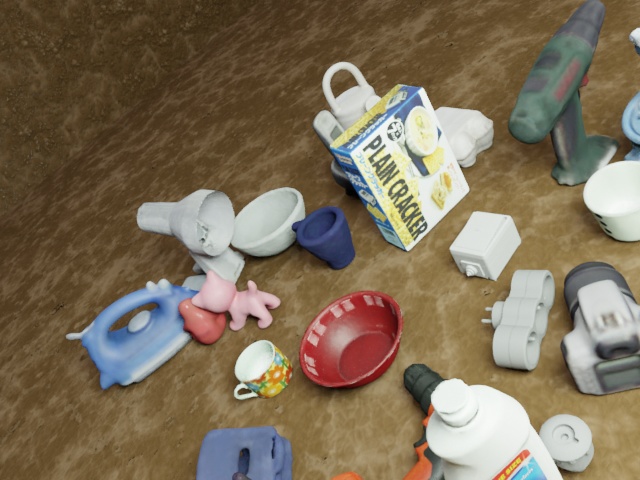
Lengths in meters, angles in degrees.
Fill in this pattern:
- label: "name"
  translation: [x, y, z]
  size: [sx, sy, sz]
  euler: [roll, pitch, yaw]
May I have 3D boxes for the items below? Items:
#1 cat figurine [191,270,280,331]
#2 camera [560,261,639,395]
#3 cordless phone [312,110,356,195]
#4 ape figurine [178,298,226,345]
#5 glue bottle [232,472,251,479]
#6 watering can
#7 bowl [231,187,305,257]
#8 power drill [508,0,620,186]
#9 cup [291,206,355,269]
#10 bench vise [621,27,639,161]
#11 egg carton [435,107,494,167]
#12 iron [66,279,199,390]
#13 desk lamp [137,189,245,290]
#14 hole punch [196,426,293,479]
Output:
- label: "cat figurine"
  translation: [-0.152, 0.099, 0.991]
  size: [0.127, 0.118, 0.067]
  euler: [-13, 39, 29]
- label: "camera"
  translation: [0.326, 0.077, 0.620]
  size: [0.143, 0.101, 0.137]
  euler: [-21, 36, 21]
- label: "cordless phone"
  translation: [0.063, -0.190, 1.102]
  size: [0.093, 0.185, 0.148]
  euler: [-6, 43, 36]
- label: "ape figurine"
  translation: [-0.216, 0.138, 1.021]
  size: [0.077, 0.092, 0.076]
  euler: [-26, 35, 14]
- label: "glue bottle"
  translation: [-0.040, 0.290, 0.606]
  size: [0.077, 0.174, 0.037]
  euler: [12, 55, 48]
- label: "watering can"
  translation: [0.078, -0.280, 1.192]
  size: [0.172, 0.195, 0.101]
  euler: [5, 51, 44]
- label: "bowl"
  translation: [-0.092, -0.022, 1.129]
  size: [0.167, 0.075, 0.167]
  euler: [-23, 35, 18]
- label: "power drill"
  translation: [0.363, -0.196, 0.828]
  size: [0.075, 0.209, 0.230]
  euler: [16, 59, 50]
- label: "cup"
  translation: [0.009, 0.004, 0.990]
  size: [0.117, 0.095, 0.092]
  euler: [4, 50, 44]
- label: "bench vise"
  translation: [0.473, -0.207, 0.737]
  size: [0.207, 0.220, 0.121]
  euler: [-40, 34, -8]
- label: "egg carton"
  translation: [0.239, -0.189, 1.054]
  size: [0.107, 0.070, 0.149]
  euler: [-45, 35, -15]
- label: "iron"
  translation: [-0.325, 0.148, 1.058]
  size: [0.258, 0.142, 0.118]
  euler: [-39, 34, -6]
- label: "desk lamp"
  translation: [-0.236, 0.004, 1.094]
  size: [0.202, 0.214, 0.118]
  euler: [-8, 42, 34]
- label: "hole punch"
  translation: [-0.094, 0.290, 0.727]
  size: [0.101, 0.091, 0.108]
  euler: [-25, 35, 14]
